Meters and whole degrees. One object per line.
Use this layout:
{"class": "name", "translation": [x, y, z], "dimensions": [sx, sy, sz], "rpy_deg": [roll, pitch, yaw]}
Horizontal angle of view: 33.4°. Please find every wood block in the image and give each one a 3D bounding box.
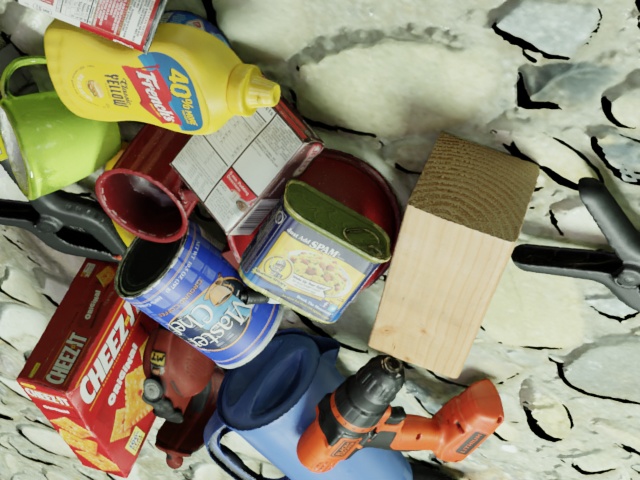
{"class": "wood block", "translation": [0.112, 0.019, 0.922], "dimensions": [0.090, 0.090, 0.206], "rpy_deg": [20, 142, 8]}

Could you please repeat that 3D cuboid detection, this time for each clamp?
{"class": "clamp", "translation": [-0.291, -0.026, 1.113], "dimensions": [0.165, 0.036, 0.209], "rpy_deg": [-23, 137, 40]}
{"class": "clamp", "translation": [0.254, 0.012, 0.872], "dimensions": [0.171, 0.039, 0.120], "rpy_deg": [19, 148, 0]}

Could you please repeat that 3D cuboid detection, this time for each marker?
{"class": "marker", "translation": [-0.022, 0.054, 1.048], "dimensions": [0.121, 0.020, 0.020], "rpy_deg": [0, 149, -23]}

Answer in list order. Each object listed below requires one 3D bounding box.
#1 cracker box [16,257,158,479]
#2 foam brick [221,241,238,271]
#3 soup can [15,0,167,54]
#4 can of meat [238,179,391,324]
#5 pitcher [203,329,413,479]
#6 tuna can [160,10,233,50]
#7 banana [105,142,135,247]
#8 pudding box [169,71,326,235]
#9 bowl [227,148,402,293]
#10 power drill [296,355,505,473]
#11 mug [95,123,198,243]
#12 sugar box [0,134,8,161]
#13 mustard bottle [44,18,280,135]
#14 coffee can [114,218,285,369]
{"class": "cracker box", "translation": [-0.238, 0.147, 1.201], "dimensions": [0.072, 0.164, 0.213], "rpy_deg": [12, 147, 18]}
{"class": "foam brick", "translation": [-0.046, 0.003, 1.028], "dimensions": [0.078, 0.053, 0.051], "rpy_deg": [-19, 124, 44]}
{"class": "soup can", "translation": [-0.162, -0.185, 0.773], "dimensions": [0.102, 0.068, 0.069], "rpy_deg": [20, 144, -11]}
{"class": "can of meat", "translation": [-0.006, 0.013, 0.887], "dimensions": [0.102, 0.057, 0.084], "rpy_deg": [29, 118, -13]}
{"class": "pitcher", "translation": [-0.006, 0.227, 1.200], "dimensions": [0.149, 0.145, 0.242], "rpy_deg": [-7, 134, 39]}
{"class": "tuna can", "translation": [-0.115, -0.151, 0.903], "dimensions": [0.086, 0.033, 0.086], "rpy_deg": [16, 141, 13]}
{"class": "banana", "translation": [-0.179, -0.021, 1.097], "dimensions": [0.070, 0.037, 0.197], "rpy_deg": [-17, 131, 14]}
{"class": "pudding box", "translation": [-0.062, -0.072, 0.897], "dimensions": [0.114, 0.039, 0.090], "rpy_deg": [-48, 70, 22]}
{"class": "bowl", "translation": [-0.006, 0.001, 0.946], "dimensions": [0.162, 0.055, 0.162], "rpy_deg": [1, 119, 1]}
{"class": "power drill", "translation": [0.088, 0.173, 1.069], "dimensions": [0.187, 0.057, 0.185], "rpy_deg": [6, 141, -27]}
{"class": "mug", "translation": [-0.138, -0.058, 0.987], "dimensions": [0.117, 0.081, 0.093], "rpy_deg": [-2, 134, 32]}
{"class": "sugar box", "translation": [-0.348, -0.152, 0.971], "dimensions": [0.094, 0.048, 0.176], "rpy_deg": [5, 113, 45]}
{"class": "mustard bottle", "translation": [-0.122, -0.130, 0.855], "dimensions": [0.192, 0.058, 0.096], "rpy_deg": [11, 138, 19]}
{"class": "coffee can", "translation": [-0.119, 0.051, 1.068], "dimensions": [0.103, 0.102, 0.140], "rpy_deg": [-16, 135, 42]}
